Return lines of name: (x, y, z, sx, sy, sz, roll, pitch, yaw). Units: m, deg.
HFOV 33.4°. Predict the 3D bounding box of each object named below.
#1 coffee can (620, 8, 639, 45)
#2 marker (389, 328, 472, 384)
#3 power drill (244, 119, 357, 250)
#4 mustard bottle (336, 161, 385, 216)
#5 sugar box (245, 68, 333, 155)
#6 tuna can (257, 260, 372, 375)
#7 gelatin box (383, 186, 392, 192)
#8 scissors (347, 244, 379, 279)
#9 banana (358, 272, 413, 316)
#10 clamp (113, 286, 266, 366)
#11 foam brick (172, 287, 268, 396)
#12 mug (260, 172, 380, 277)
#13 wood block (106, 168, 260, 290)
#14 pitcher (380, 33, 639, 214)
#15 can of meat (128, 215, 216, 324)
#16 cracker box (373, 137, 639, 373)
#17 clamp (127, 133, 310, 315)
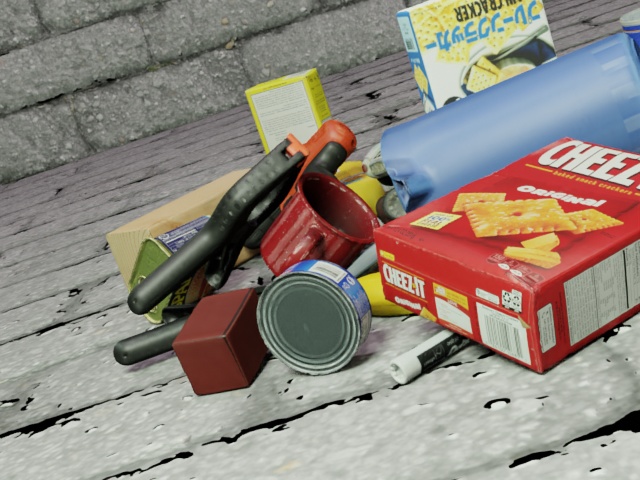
coffee can: (0.389, -0.184, 1.140, 0.103, 0.140, 0.103, -18, 14, 4)
marker: (0.101, 0.071, 0.786, 0.120, 0.020, 0.020, -27, 16, -30)
power drill: (-0.025, -0.030, 1.146, 0.185, 0.057, 0.187, -50, 22, 18)
mustard bottle: (0.027, -0.043, 1.241, 0.096, 0.058, 0.191, -29, 14, 1)
sugar box: (-0.023, -0.124, 1.377, 0.093, 0.176, 0.048, -10, 18, 29)
tuna can: (-0.004, 0.059, 0.829, 0.086, 0.086, 0.033, -12, 14, 27)
gelatin box: (0.119, -0.091, 1.373, 0.089, 0.030, 0.073, -17, 12, 6)
scissors: (0.014, 0.040, 0.956, 0.201, 0.016, 0.096, -30, -14, -41)
banana: (0.093, 0.035, 0.896, 0.198, 0.037, 0.069, -9, 17, 34)
clamp: (-0.102, 0.072, 1.014, 0.171, 0.039, 0.120, -15, 16, 12)
foam brick: (-0.079, 0.084, 0.883, 0.051, 0.053, 0.078, -12, 23, 21)
mug: (-0.007, 0.001, 0.994, 0.082, 0.093, 0.117, -52, 1, 28)
wood block: (-0.134, -0.010, 1.265, 0.091, 0.090, 0.205, -4, 20, 47)
pitcher: (0.191, -0.090, 0.978, 0.243, 0.145, 0.149, -24, 39, 23)
can of meat: (-0.146, 0.029, 1.123, 0.083, 0.057, 0.102, -28, -26, -42)
cracker box: (0.173, -0.001, 0.793, 0.213, 0.072, 0.164, -26, 29, -28)
clamp: (-0.080, -0.014, 1.011, 0.210, 0.036, 0.164, -48, -11, 13)
